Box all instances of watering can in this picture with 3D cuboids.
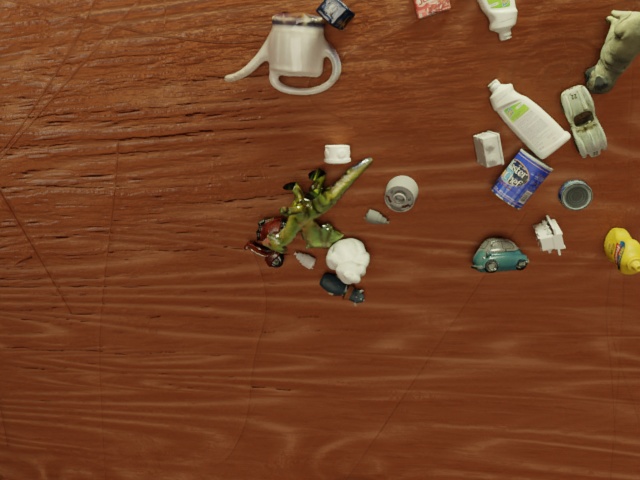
[{"bbox_3d":[-0.108,-0.532,1.467,0.348,0.221,0.105,8,19,9],"label":"watering can"}]

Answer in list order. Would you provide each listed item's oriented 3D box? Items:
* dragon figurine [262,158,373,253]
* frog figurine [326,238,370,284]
[{"bbox_3d":[0.005,-0.080,1.598,0.411,0.237,0.125,-23,39,-4],"label":"dragon figurine"},{"bbox_3d":[0.084,0.067,1.595,0.137,0.121,0.162,6,19,9],"label":"frog figurine"}]
